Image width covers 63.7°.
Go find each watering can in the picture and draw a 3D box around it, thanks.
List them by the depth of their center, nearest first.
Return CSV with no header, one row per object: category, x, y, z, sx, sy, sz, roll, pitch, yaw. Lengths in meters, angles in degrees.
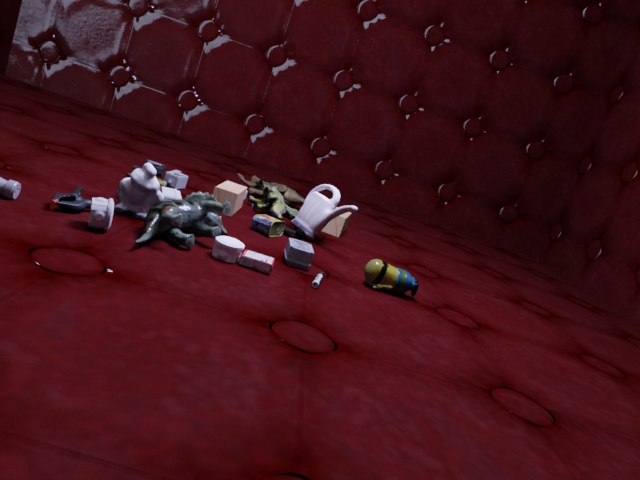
watering can,0.006,-0.097,1.925,0.224,0.103,0.352,-54,30,3

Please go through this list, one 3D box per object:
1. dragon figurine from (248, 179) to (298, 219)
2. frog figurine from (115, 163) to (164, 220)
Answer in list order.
dragon figurine,-0.155,-0.135,2.144,0.121,0.241,0.417,-59,35,14
frog figurine,-0.513,-0.150,1.483,0.123,0.138,0.158,-6,-62,-69
